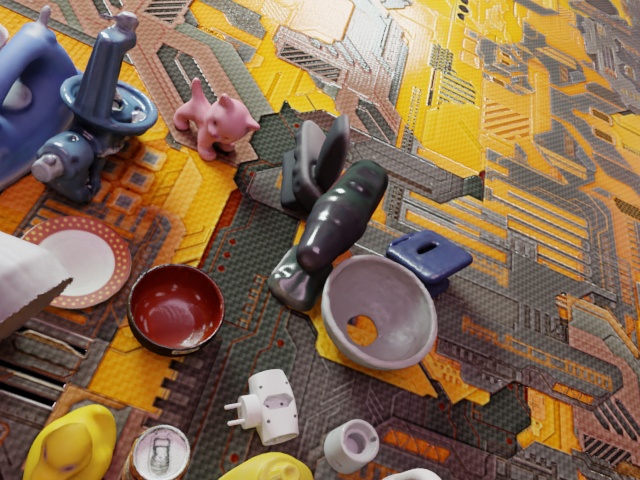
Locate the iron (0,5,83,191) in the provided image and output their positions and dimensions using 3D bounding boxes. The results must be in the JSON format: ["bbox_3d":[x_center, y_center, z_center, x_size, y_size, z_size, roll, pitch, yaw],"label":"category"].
[{"bbox_3d":[-0.389,-0.174,0.714,0.119,0.141,0.258,20,52,-11],"label":"iron"}]

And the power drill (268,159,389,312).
[{"bbox_3d":[0.007,0.003,0.733,0.075,0.208,0.230,34,50,0],"label":"power drill"}]

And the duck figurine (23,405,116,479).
[{"bbox_3d":[-0.242,0.204,0.559,0.077,0.086,0.105,33,50,-1],"label":"duck figurine"}]

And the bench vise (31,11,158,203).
[{"bbox_3d":[-0.267,-0.157,0.708,0.122,0.219,0.207,14,53,-15],"label":"bench vise"}]

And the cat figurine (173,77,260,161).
[{"bbox_3d":[-0.151,-0.184,0.846,0.067,0.117,0.127,-33,76,-37],"label":"cat figurine"}]

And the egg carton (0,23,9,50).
[{"bbox_3d":[-0.496,-0.255,0.767,0.107,0.069,0.150,18,52,-13],"label":"egg carton"}]

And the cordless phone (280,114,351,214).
[{"bbox_3d":[0.011,-0.133,0.843,0.094,0.185,0.147,8,55,-19],"label":"cordless phone"}]

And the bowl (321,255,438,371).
[{"bbox_3d":[0.070,0.108,0.777,0.168,0.074,0.167,12,54,-17],"label":"bowl"}]

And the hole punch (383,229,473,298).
[{"bbox_3d":[0.155,0.031,0.858,0.109,0.091,0.101,-23,70,-35],"label":"hole punch"}]

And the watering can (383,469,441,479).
[{"bbox_3d":[0.090,0.290,0.583,0.173,0.194,0.101,-16,65,-32],"label":"watering can"}]

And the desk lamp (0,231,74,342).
[{"bbox_3d":[-0.344,0.036,0.544,0.203,0.213,0.118,41,51,6],"label":"desk lamp"}]
